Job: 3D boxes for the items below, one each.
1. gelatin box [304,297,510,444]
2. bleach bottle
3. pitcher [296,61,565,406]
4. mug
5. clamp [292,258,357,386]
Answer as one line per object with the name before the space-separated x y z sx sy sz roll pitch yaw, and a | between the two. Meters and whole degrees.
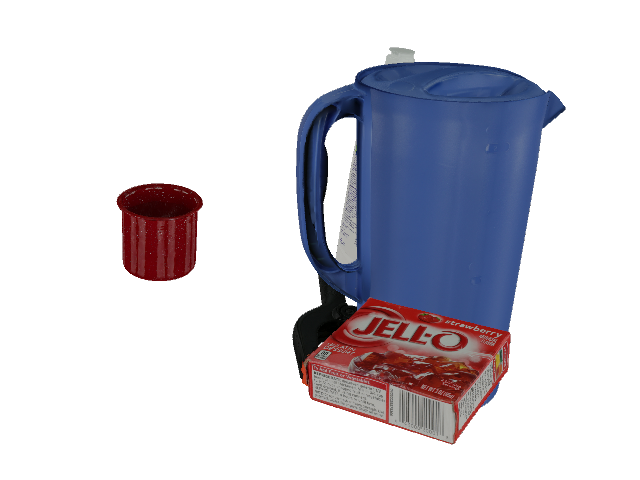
gelatin box | 0.047 0.067 0.575 0.089 0.030 0.073 13 32 28
bleach bottle | 0.075 -0.080 1.157 0.067 0.251 0.103 -5 24 -30
pitcher | 0.075 -0.002 0.765 0.149 0.243 0.144 14 23 28
mug | -0.186 -0.012 1.187 0.093 0.081 0.117 -18 34 -37
clamp | 0.019 0.071 0.972 0.120 0.039 0.171 20 31 28
